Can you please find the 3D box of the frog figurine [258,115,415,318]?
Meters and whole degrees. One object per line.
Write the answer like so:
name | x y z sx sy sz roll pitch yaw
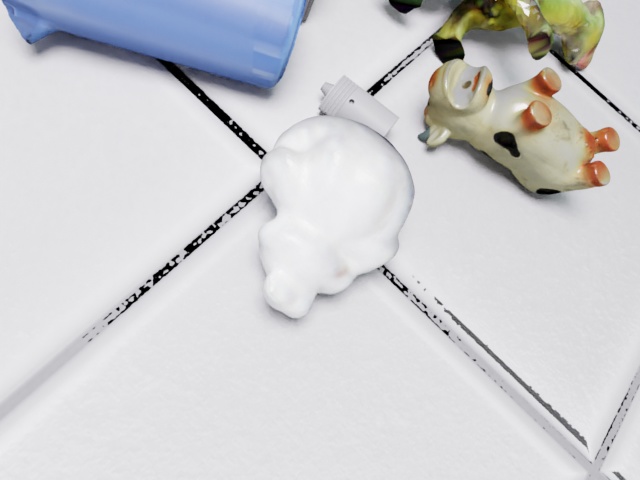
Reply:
frog figurine | 0.001 -0.021 0.427 0.136 0.121 0.163 48 51 -16

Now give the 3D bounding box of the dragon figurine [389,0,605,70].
dragon figurine | 0.194 -0.342 0.586 0.407 0.121 0.246 45 65 -16
